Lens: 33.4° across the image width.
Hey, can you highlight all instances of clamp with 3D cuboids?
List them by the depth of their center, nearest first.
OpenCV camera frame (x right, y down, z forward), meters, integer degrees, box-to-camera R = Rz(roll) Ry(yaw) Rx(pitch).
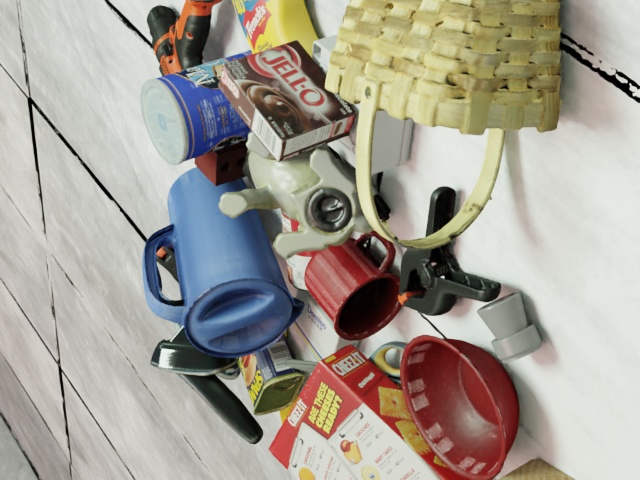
[{"bbox_3d":[0.124,0.036,1.067,0.172,0.039,0.120,109,144,-58],"label":"clamp"},{"bbox_3d":[-0.176,0.050,1.500,0.165,0.036,0.209,41,180,44],"label":"clamp"}]

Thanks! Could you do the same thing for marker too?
[{"bbox_3d":[0.041,-0.070,1.159,0.121,0.020,0.020,57,150,18],"label":"marker"}]

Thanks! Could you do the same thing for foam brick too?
[{"bbox_3d":[-0.110,-0.111,1.326,0.051,0.078,0.053,49,147,33],"label":"foam brick"}]

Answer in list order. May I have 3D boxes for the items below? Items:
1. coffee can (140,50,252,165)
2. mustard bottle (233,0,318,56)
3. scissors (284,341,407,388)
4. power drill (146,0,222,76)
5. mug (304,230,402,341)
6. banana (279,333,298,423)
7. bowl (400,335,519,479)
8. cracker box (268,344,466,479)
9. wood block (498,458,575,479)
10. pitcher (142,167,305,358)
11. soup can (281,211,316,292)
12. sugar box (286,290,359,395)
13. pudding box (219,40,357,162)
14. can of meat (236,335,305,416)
[{"bbox_3d":[-0.125,-0.157,1.253,0.103,0.140,0.103,39,141,41],"label":"coffee can"},{"bbox_3d":[-0.050,-0.239,1.154,0.096,0.058,0.191,-19,93,61],"label":"mustard bottle"},{"bbox_3d":[0.041,0.142,1.253,0.202,0.016,0.096,21,119,30],"label":"scissors"},{"bbox_3d":[-0.168,-0.279,1.319,0.188,0.057,0.184,107,144,-49],"label":"power drill"},{"bbox_3d":[0.041,0.041,1.179,0.082,0.093,0.117,49,118,39],"label":"mug"},{"bbox_3d":[-0.055,0.175,1.472,0.070,0.037,0.198,-4,110,51],"label":"banana"},{"bbox_3d":[0.153,0.163,1.094,0.162,0.055,0.162,39,141,41],"label":"bowl"},{"bbox_3d":[0.062,0.250,1.218,0.214,0.071,0.164,42,126,20],"label":"cracker box"},{"bbox_3d":[0.220,0.337,1.065,0.090,0.090,0.206,27,132,51],"label":"wood block"},{"bbox_3d":[-0.131,0.017,1.324,0.149,0.145,0.243,46,-164,-42],"label":"pitcher"},{"bbox_3d":[-0.008,0.002,1.242,0.069,0.068,0.102,33,137,46],"label":"soup can"},{"bbox_3d":[-0.001,0.135,1.350,0.093,0.048,0.176,53,145,28],"label":"sugar box"},{"bbox_3d":[-0.033,-0.137,1.041,0.113,0.089,0.039,54,151,22],"label":"pudding box"},{"bbox_3d":[-0.067,0.165,1.374,0.102,0.057,0.084,113,140,-54],"label":"can of meat"}]
